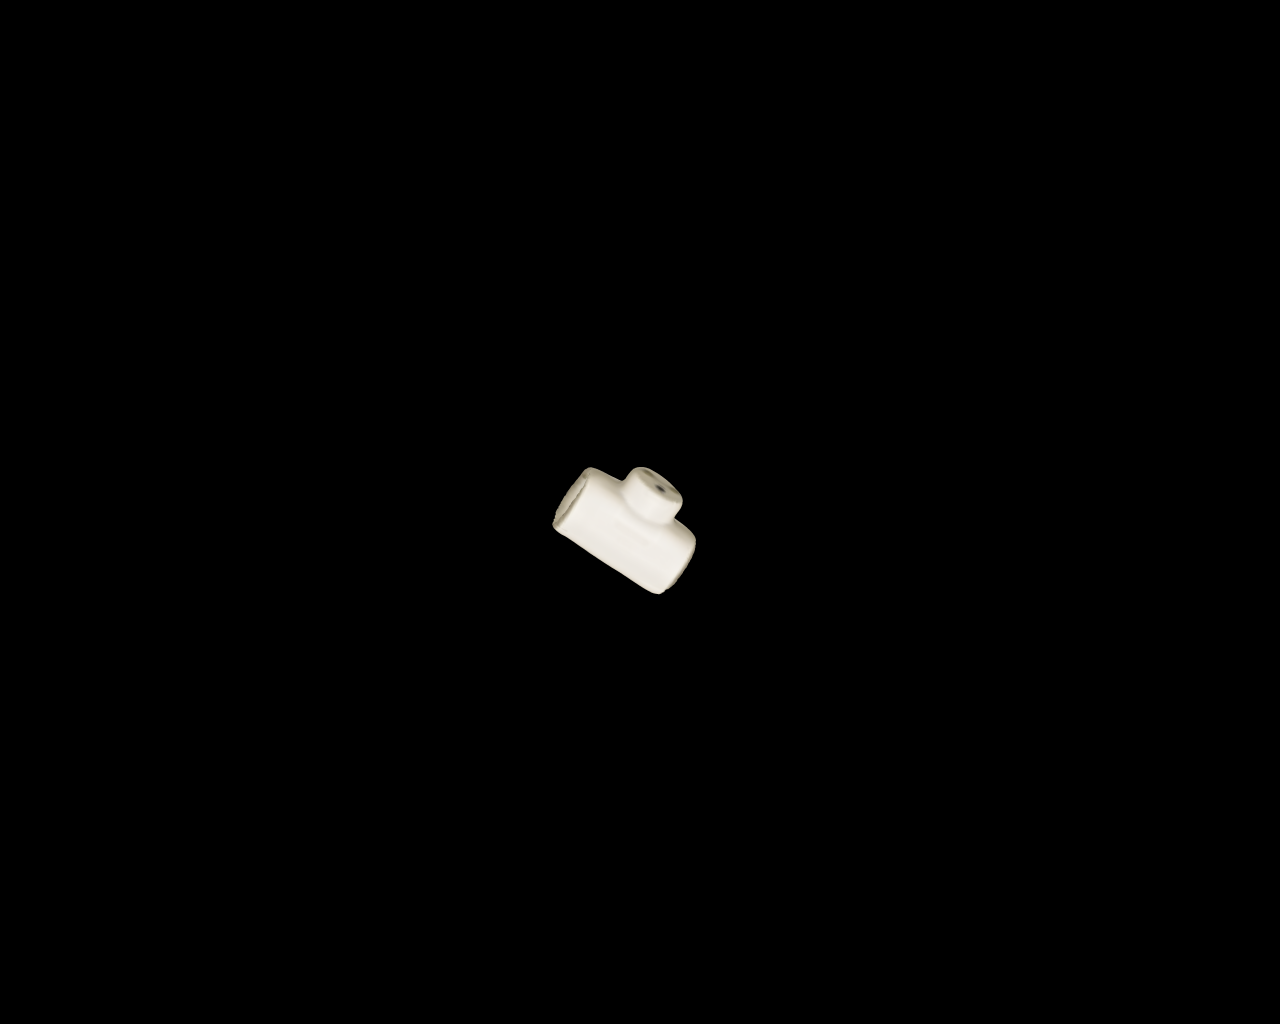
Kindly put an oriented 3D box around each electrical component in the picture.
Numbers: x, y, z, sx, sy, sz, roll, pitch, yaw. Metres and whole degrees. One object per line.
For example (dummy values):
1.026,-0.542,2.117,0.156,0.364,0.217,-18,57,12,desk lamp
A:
0.001,-0.003,0.650,0.077,0.079,0.043,33,16,-11,electrical component
